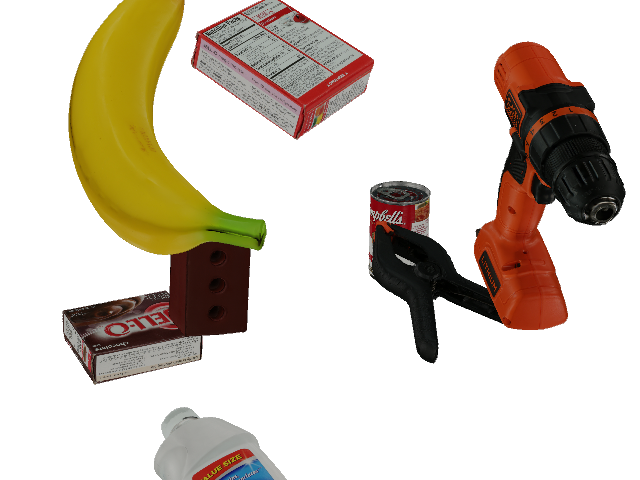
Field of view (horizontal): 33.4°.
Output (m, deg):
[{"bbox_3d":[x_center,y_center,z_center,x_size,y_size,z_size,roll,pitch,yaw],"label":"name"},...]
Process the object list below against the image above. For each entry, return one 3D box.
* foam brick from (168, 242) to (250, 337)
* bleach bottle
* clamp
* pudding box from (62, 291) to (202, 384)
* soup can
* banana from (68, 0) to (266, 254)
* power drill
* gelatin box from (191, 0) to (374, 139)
[{"bbox_3d":[-0.088,0.029,0.836,0.052,0.078,0.051,-3,15,-22],"label":"foam brick"},{"bbox_3d":[-0.059,0.201,0.735,0.102,0.068,0.251,-18,35,-22],"label":"bleach bottle"},{"bbox_3d":[0.112,0.041,1.007,0.120,0.039,0.171,-6,45,-27],"label":"clamp"},{"bbox_3d":[-0.182,0.092,1.035,0.113,0.039,0.090,-13,29,-28],"label":"pudding box"},{"bbox_3d":[0.089,-0.009,1.213,0.068,0.102,0.068,0,24,0],"label":"soup can"},{"bbox_3d":[-0.080,-0.056,0.484,0.069,0.037,0.198,-5,46,-17],"label":"banana"},{"bbox_3d":[0.162,-0.025,0.776,0.057,0.188,0.184,-3,41,-7],"label":"power drill"},{"bbox_3d":[-0.024,-0.110,0.664,0.089,0.030,0.073,35,48,18],"label":"gelatin box"}]
